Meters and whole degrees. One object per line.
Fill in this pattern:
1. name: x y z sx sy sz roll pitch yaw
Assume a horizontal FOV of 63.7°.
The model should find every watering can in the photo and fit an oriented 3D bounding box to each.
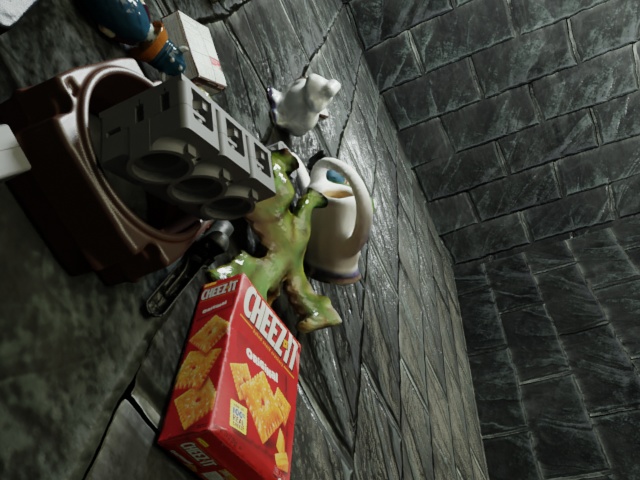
1. watering can: 0.003 -0.049 0.972 0.351 0.104 0.221 -145 -124 -60

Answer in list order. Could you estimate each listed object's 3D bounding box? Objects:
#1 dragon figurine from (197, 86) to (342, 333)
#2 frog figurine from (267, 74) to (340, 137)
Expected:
1. dragon figurine: -0.091 -0.008 0.762 0.404 0.121 0.249 48 36 -30
2. frog figurine: -0.023 -0.300 1.118 0.141 0.158 0.120 -89 155 -45
